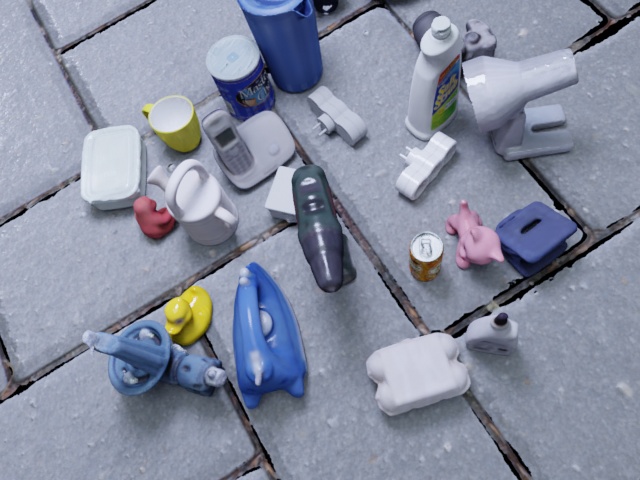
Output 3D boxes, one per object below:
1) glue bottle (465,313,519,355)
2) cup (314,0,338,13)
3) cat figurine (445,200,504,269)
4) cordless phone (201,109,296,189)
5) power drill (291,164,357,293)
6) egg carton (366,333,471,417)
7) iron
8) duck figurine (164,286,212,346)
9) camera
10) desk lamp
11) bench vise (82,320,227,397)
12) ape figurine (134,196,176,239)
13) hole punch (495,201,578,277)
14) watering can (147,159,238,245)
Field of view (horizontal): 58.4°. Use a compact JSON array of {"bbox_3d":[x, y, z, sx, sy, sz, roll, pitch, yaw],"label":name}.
[{"bbox_3d":[0.263,0.135,0.855,0.078,0.173,0.037,9,70,12],"label":"glue bottle"},{"bbox_3d":[0.002,-0.514,1.198,0.091,0.095,0.118,28,75,18],"label":"cup"},{"bbox_3d":[0.254,-0.007,0.944,0.067,0.118,0.127,-16,67,2],"label":"cat figurine"},{"bbox_3d":[-0.131,-0.189,1.037,0.148,0.185,0.094,-40,68,-8],"label":"cordless phone"},{"bbox_3d":[0.009,0.003,0.927,0.075,0.209,0.229,-15,67,3],"label":"power drill"},{"bbox_3d":[0.152,0.208,0.899,0.150,0.069,0.107,-19,67,1],"label":"egg carton"},{"bbox_3d":[-0.103,0.132,0.928,0.118,0.141,0.258,-15,67,2],"label":"iron"},{"bbox_3d":[-0.233,0.123,0.981,0.077,0.086,0.105,17,72,15],"label":"duck figurine"},{"bbox_3d":[0.249,-0.390,1.108,0.143,0.101,0.136,-24,67,-1],"label":"camera"},{"bbox_3d":[0.338,-0.233,0.970,0.203,0.214,0.118,-9,67,5],"label":"desk lamp"},{"bbox_3d":[-0.253,0.176,0.890,0.207,0.220,0.121,-6,67,6],"label":"bench vise"},{"bbox_3d":[-0.312,-0.049,1.059,0.077,0.092,0.076,20,73,16],"label":"ape figurine"},{"bbox_3d":[0.348,-0.008,0.945,0.109,0.091,0.101,-36,68,-7],"label":"hole punch"},{"bbox_3d":[-0.223,-0.072,0.999,0.172,0.194,0.101,6,69,11],"label":"watering can"}]
